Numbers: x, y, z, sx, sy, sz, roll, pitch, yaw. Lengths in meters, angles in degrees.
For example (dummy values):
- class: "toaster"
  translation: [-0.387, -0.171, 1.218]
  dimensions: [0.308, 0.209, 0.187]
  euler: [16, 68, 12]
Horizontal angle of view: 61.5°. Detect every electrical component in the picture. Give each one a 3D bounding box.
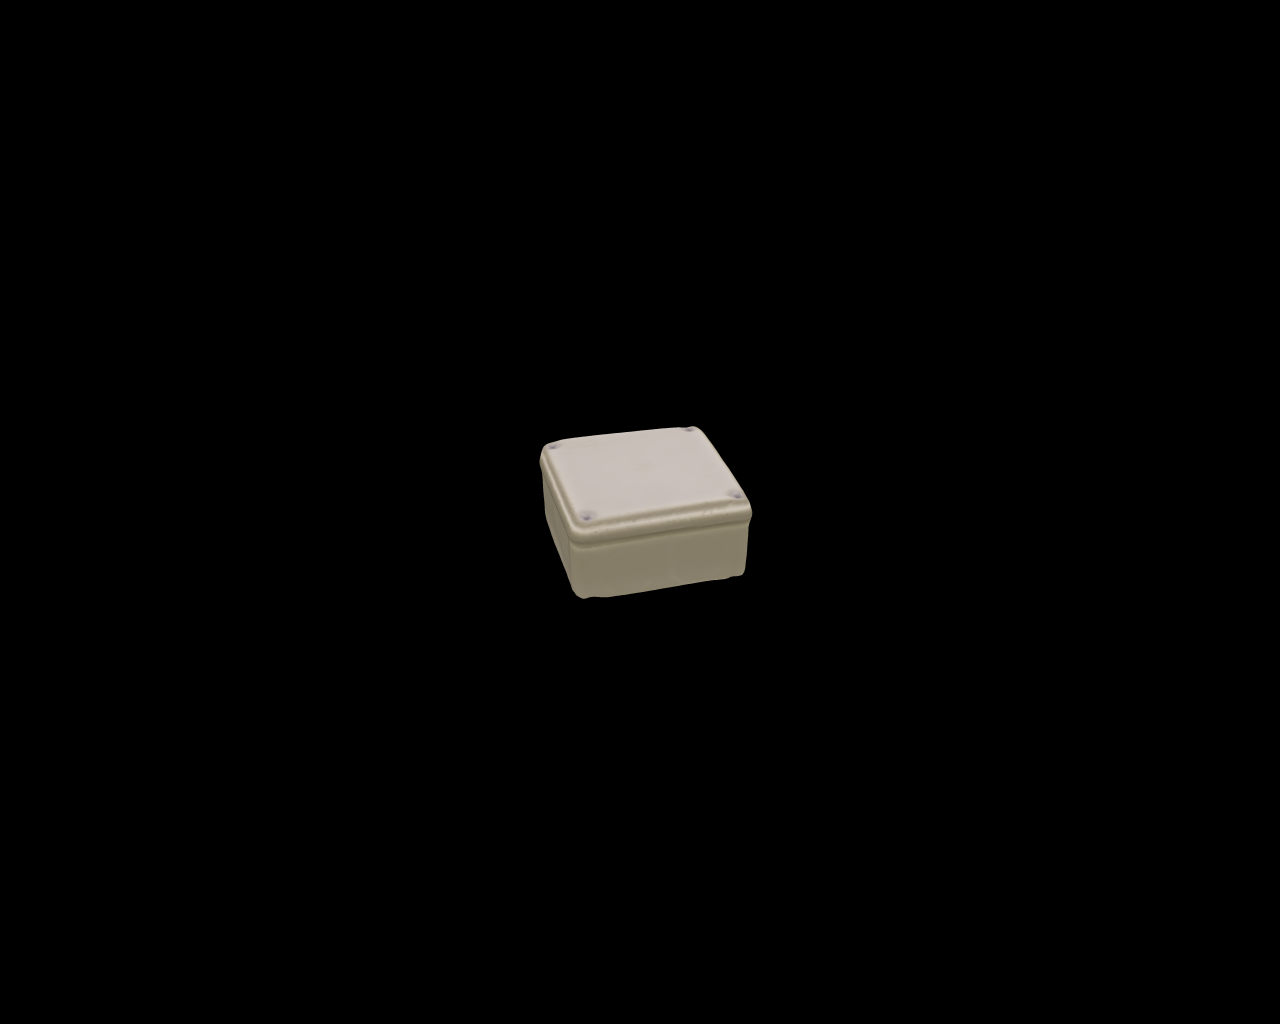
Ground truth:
- class: "electrical component"
  translation: [0.001, -0.003, 0.650]
  dimensions: [0.109, 0.056, 0.109]
  euler: [-8, 31, -13]
